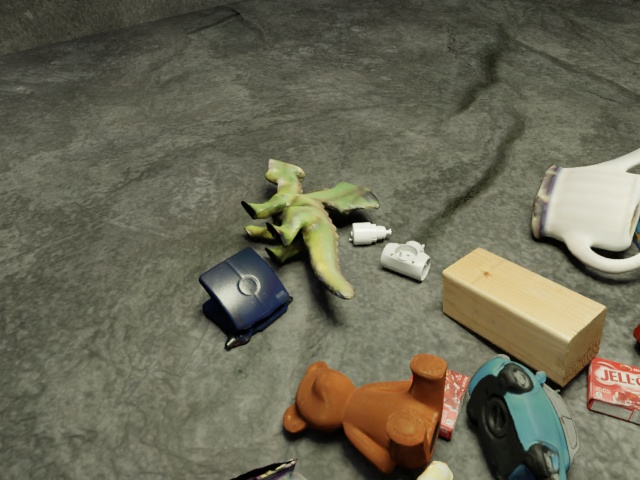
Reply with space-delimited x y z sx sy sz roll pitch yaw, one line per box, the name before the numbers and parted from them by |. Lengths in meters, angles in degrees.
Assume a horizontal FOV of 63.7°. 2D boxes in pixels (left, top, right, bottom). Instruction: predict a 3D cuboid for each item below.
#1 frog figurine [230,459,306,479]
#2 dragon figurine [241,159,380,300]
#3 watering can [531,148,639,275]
frog figurine | -0.054 0.324 0.528 0.138 0.120 0.161 -13 74 -27
dragon figurine | 0.003 -0.048 0.945 0.245 0.119 0.416 -30 45 -26
watering can | 0.521 -0.092 0.940 0.225 0.102 0.354 12 60 33
